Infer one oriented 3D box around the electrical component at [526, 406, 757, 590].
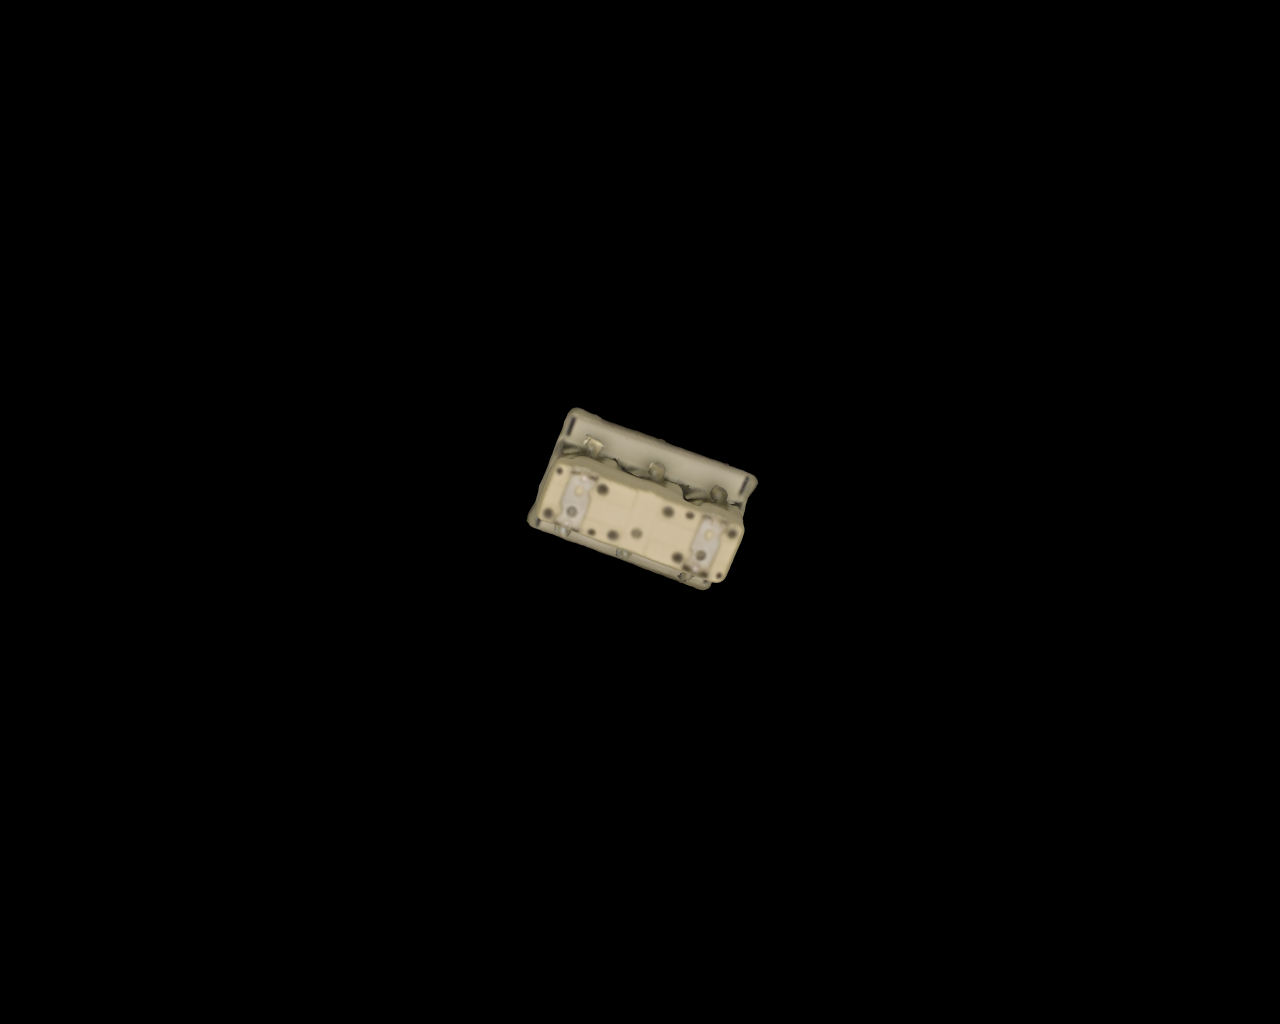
[{"bbox_3d":[0.001,-0.003,0.650,0.121,0.078,0.063,21,18,-7],"label":"electrical component"}]
